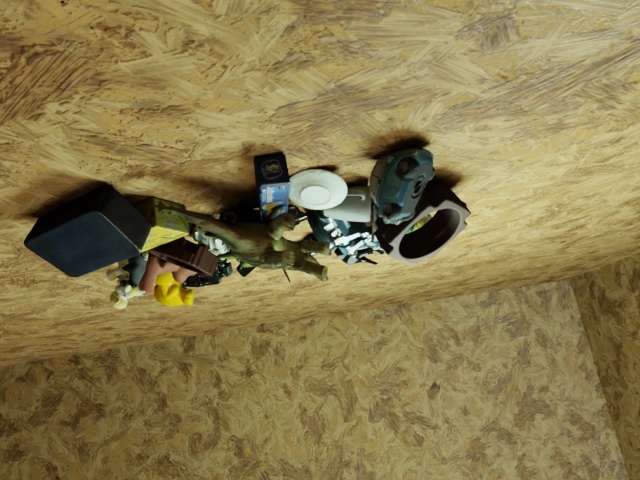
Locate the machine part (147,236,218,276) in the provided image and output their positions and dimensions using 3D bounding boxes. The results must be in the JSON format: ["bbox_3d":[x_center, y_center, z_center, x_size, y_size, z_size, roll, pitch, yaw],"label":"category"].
[{"bbox_3d":[-0.328,0.029,1.265,0.179,0.056,0.179,20,166,5],"label":"machine part"}]

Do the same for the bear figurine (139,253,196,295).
[{"bbox_3d":[-0.401,0.079,1.415,0.120,0.132,0.195,17,179,37],"label":"bear figurine"}]

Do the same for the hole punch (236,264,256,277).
[{"bbox_3d":[-0.194,0.026,1.445,0.116,0.092,0.142,-38,165,-10],"label":"hole punch"}]

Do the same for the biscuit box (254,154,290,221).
[{"bbox_3d":[-0.095,-0.100,1.062,0.059,0.063,0.202,-9,165,-7],"label":"biscuit box"}]

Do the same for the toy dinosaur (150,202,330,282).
[{"bbox_3d":[-0.131,0.011,1.138,0.199,0.105,0.470,-5,155,35],"label":"toy dinosaur"}]

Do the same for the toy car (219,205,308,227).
[{"bbox_3d":[-0.129,-0.054,1.224,0.202,0.053,0.089,-5,169,0],"label":"toy car"}]

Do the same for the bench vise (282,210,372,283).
[{"bbox_3d":[0.001,0.004,1.351,0.241,0.129,0.223,-29,154,5],"label":"bench vise"}]

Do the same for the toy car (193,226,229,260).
[{"bbox_3d":[-0.262,0.005,1.302,0.073,0.056,0.201,20,162,0],"label":"toy car"}]

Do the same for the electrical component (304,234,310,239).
[{"bbox_3d":[-0.017,0.011,1.542,0.078,0.045,0.102,3,160,-33],"label":"electrical component"}]

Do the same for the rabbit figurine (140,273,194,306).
[{"bbox_3d":[-0.451,0.111,1.563,0.162,0.122,0.173,2,151,-5],"label":"rabbit figurine"}]

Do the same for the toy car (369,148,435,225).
[{"bbox_3d":[0.152,-0.116,1.067,0.103,0.161,0.109,32,-161,31],"label":"toy car"}]

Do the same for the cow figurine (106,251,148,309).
[{"bbox_3d":[-0.453,0.079,1.285,0.098,0.167,0.068,-12,159,15],"label":"cow figurine"}]

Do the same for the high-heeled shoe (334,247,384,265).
[{"bbox_3d":[0.128,0.002,1.615,0.145,0.086,0.248,21,144,5],"label":"high-heeled shoe"}]

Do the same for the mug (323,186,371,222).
[{"bbox_3d":[0.058,-0.082,1.192,0.107,0.081,0.109,-2,168,3],"label":"mug"}]

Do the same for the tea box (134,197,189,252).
[{"bbox_3d":[-0.375,-0.027,1.142,0.170,0.068,0.098,-17,163,29],"label":"tea box"}]

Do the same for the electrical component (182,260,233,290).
[{"bbox_3d":[-0.322,0.092,1.542,0.134,0.058,0.115,-10,-166,5],"label":"electrical component"}]

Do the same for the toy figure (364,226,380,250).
[{"bbox_3d":[0.169,-0.009,1.466,0.154,0.064,0.058,2,-162,-43],"label":"toy figure"}]

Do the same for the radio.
[{"bbox_3d":[-0.450,-0.010,1.047,0.230,0.073,0.131,-17,132,29],"label":"radio"}]

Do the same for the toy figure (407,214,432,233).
[{"bbox_3d":[0.228,-0.042,1.443,0.180,0.082,0.089,-8,-175,-35],"label":"toy figure"}]

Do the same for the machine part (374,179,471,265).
[{"bbox_3d":[0.246,-0.042,1.300,0.201,0.087,0.201,16,125,-48],"label":"machine part"}]
